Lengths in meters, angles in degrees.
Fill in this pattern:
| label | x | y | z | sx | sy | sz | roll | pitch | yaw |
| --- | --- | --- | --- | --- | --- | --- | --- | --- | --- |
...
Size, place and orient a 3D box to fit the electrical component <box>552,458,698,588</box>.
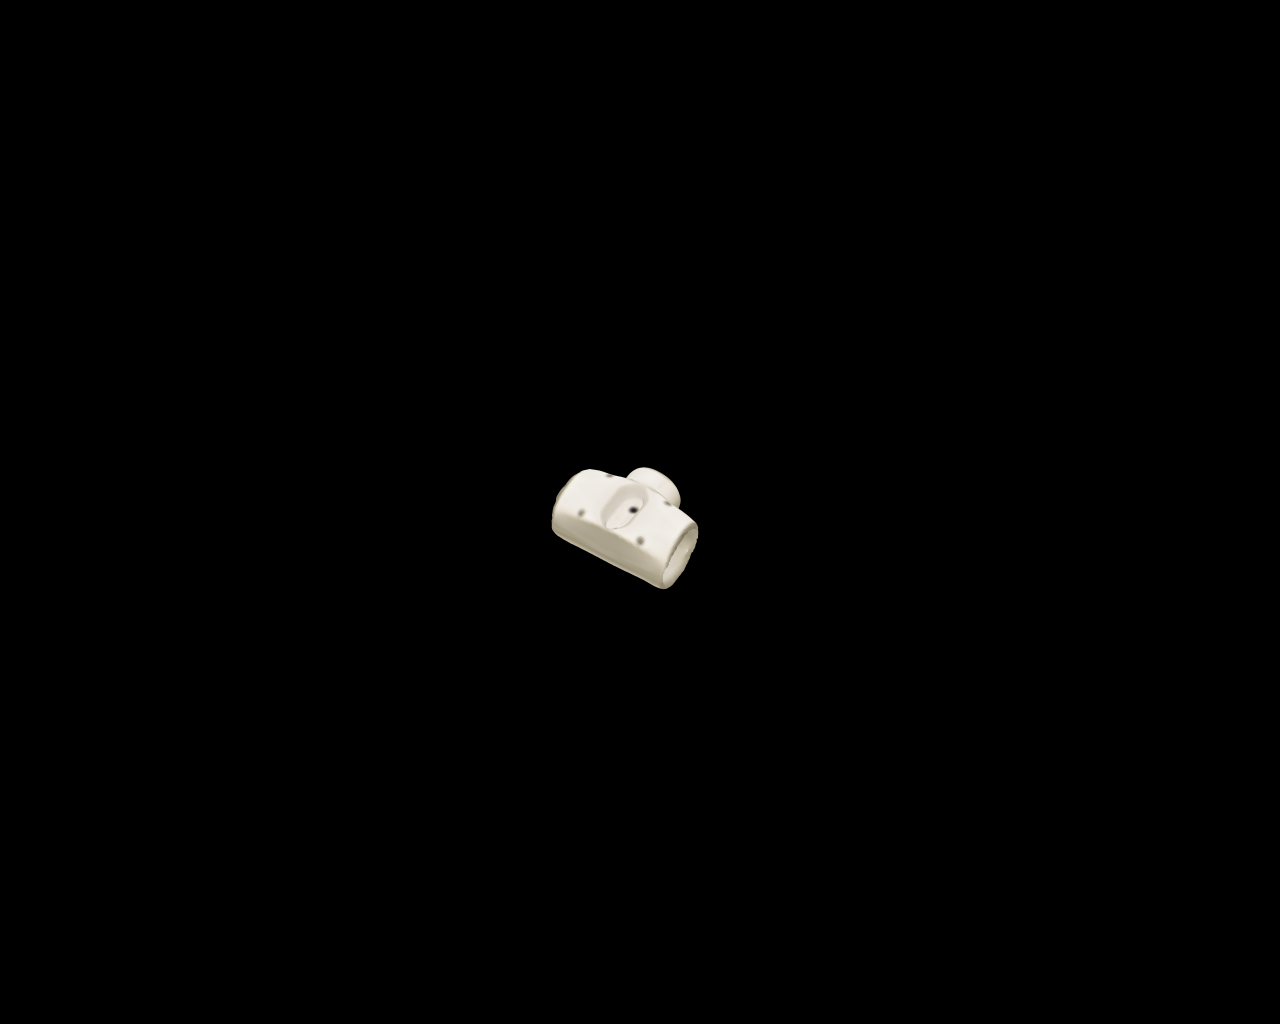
| label | x | y | z | sx | sy | sz | roll | pitch | yaw |
| --- | --- | --- | --- | --- | --- | --- | --- | --- | --- |
| electrical component | 0.001 | -0.003 | 0.650 | 0.077 | 0.079 | 0.043 | 27 | -33 | 19 |
